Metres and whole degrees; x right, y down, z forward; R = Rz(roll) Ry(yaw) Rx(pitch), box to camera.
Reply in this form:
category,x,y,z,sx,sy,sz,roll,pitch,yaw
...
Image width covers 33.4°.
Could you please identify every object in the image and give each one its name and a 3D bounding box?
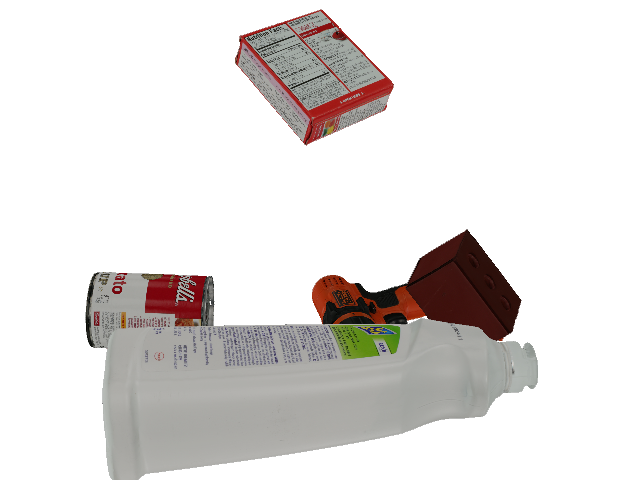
category,x,y,z,sx,sy,sz,roll,pitch,yaw
bleach bottle,0.004,0.085,0.622,0.250,0.068,0.102,-3,19,-7
soup can,-0.146,0.063,0.928,0.102,0.068,0.068,2,0,1
gelatin box,-0.005,-0.116,0.744,0.073,0.089,0.030,-26,-27,-29
power drill,0.096,0.083,1.126,0.187,0.057,0.184,-6,28,-13
foam brick,0.114,0.043,0.848,0.051,0.078,0.053,-32,13,30
